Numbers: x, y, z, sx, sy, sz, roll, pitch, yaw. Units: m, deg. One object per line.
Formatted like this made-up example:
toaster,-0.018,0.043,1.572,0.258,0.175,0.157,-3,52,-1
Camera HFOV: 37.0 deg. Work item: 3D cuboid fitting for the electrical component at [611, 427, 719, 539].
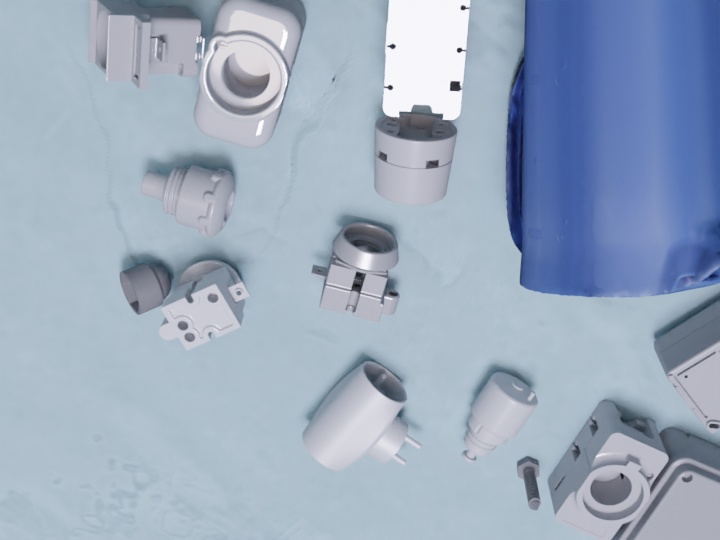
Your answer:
electrical component,0.248,0.190,0.835,0.078,0.057,0.113,23,113,-8

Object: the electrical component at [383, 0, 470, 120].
electrical component,0.042,-0.149,0.693,0.050,0.055,0.089,3,114,1

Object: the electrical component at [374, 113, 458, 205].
electrical component,0.036,-0.075,0.728,0.055,0.055,0.047,4,118,0

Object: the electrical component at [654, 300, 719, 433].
electrical component,0.270,0.058,0.773,0.096,0.061,0.061,-35,108,16

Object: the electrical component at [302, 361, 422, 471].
electrical component,0.010,0.121,0.821,0.079,0.043,0.077,35,110,-13

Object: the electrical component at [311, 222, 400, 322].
electrical component,0.000,0.000,0.767,0.066,0.048,0.055,14,121,-4

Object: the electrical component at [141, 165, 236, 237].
electrical component,-0.120,-0.052,0.749,0.062,0.048,0.048,16,114,2

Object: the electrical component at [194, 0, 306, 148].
electrical component,-0.072,-0.132,0.703,0.054,0.059,0.095,16,114,-5

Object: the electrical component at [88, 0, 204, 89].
electrical component,-0.138,-0.148,0.692,0.064,0.081,0.042,-6,118,-27

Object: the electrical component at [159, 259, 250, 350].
electrical component,-0.110,0.022,0.774,0.066,0.055,0.048,-24,111,12

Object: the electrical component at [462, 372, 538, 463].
electrical component,0.102,0.114,0.816,0.040,0.040,0.078,26,113,-9

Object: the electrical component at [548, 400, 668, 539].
electrical component,0.189,0.156,0.822,0.050,0.055,0.089,25,113,-8
